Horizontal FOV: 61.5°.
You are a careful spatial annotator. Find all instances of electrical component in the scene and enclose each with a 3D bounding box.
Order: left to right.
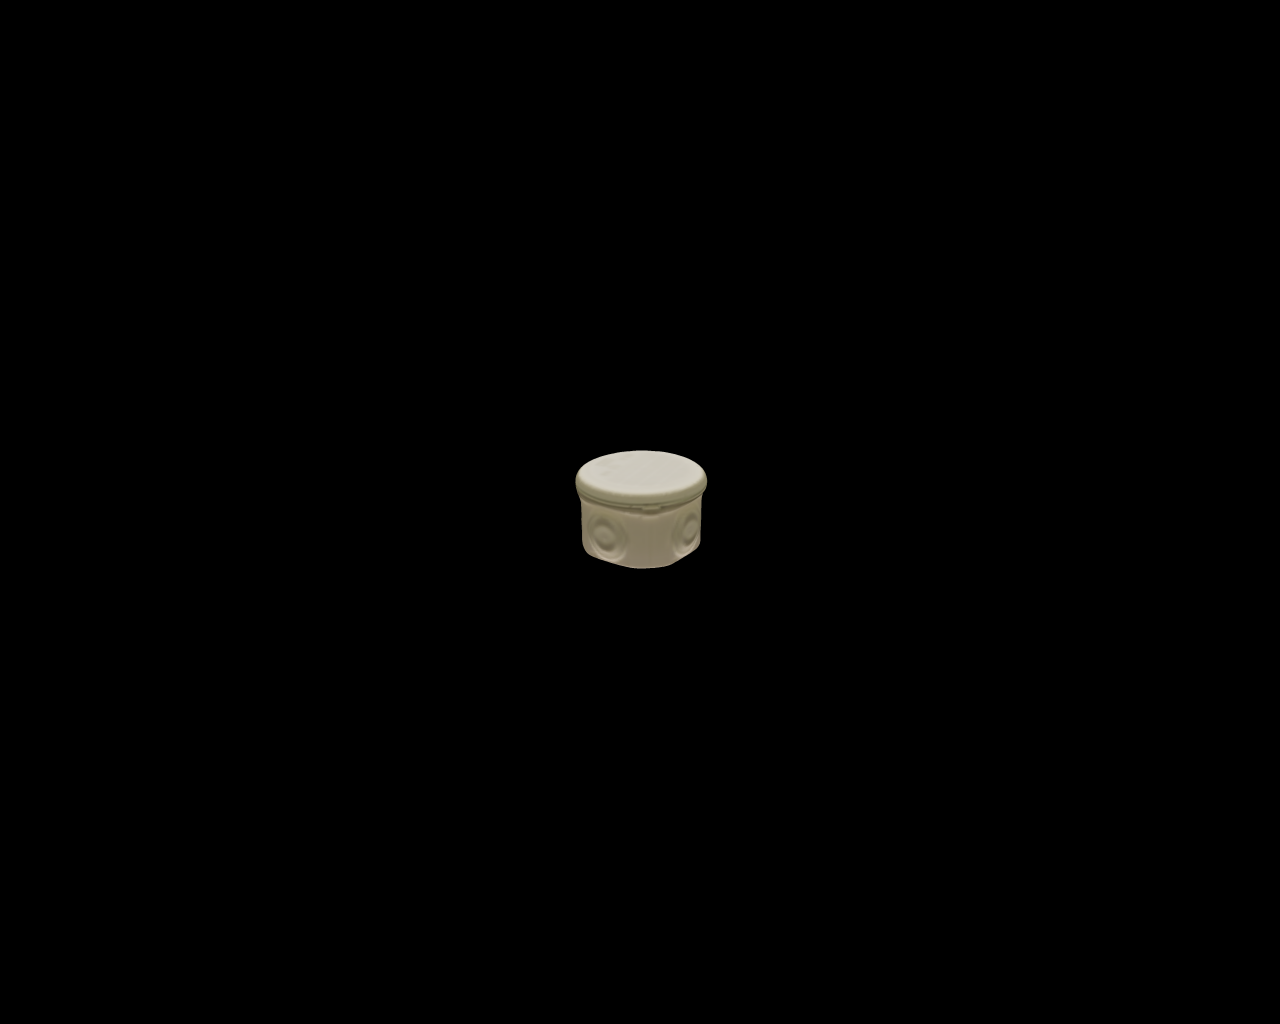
[{"bbox_3d":[0.001,-0.003,0.650,0.080,0.050,0.080,0,22,0],"label":"electrical component"}]
